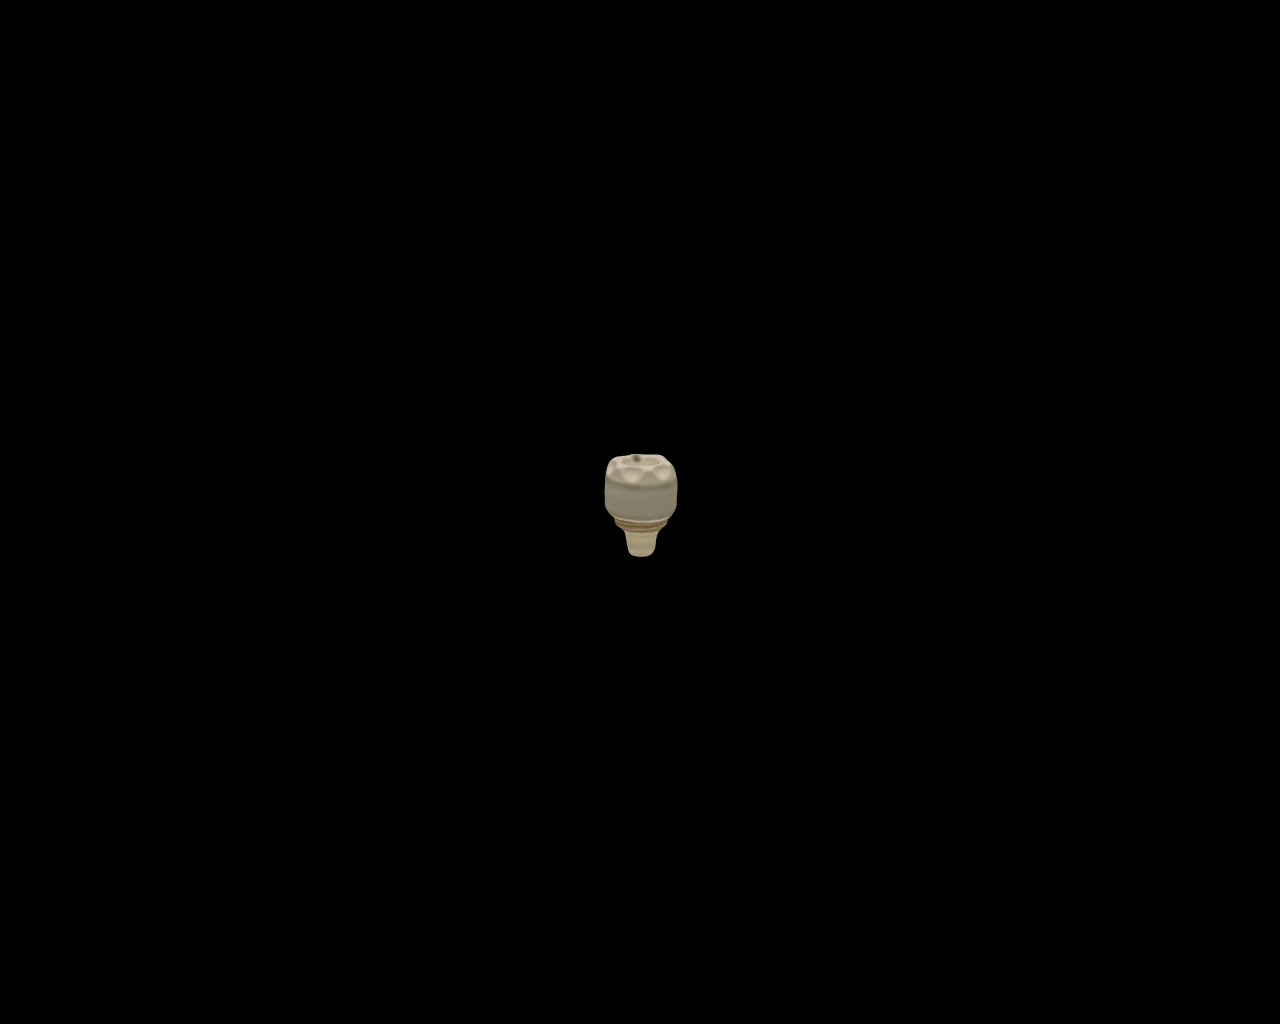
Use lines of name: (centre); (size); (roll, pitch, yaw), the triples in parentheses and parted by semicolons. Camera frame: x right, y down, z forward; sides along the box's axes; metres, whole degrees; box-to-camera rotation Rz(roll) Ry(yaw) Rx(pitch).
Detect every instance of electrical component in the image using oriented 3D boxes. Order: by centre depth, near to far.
electrical component: (0.001, -0.003, 0.650); (0.043, 0.062, 0.043); (0, 18, 0)
